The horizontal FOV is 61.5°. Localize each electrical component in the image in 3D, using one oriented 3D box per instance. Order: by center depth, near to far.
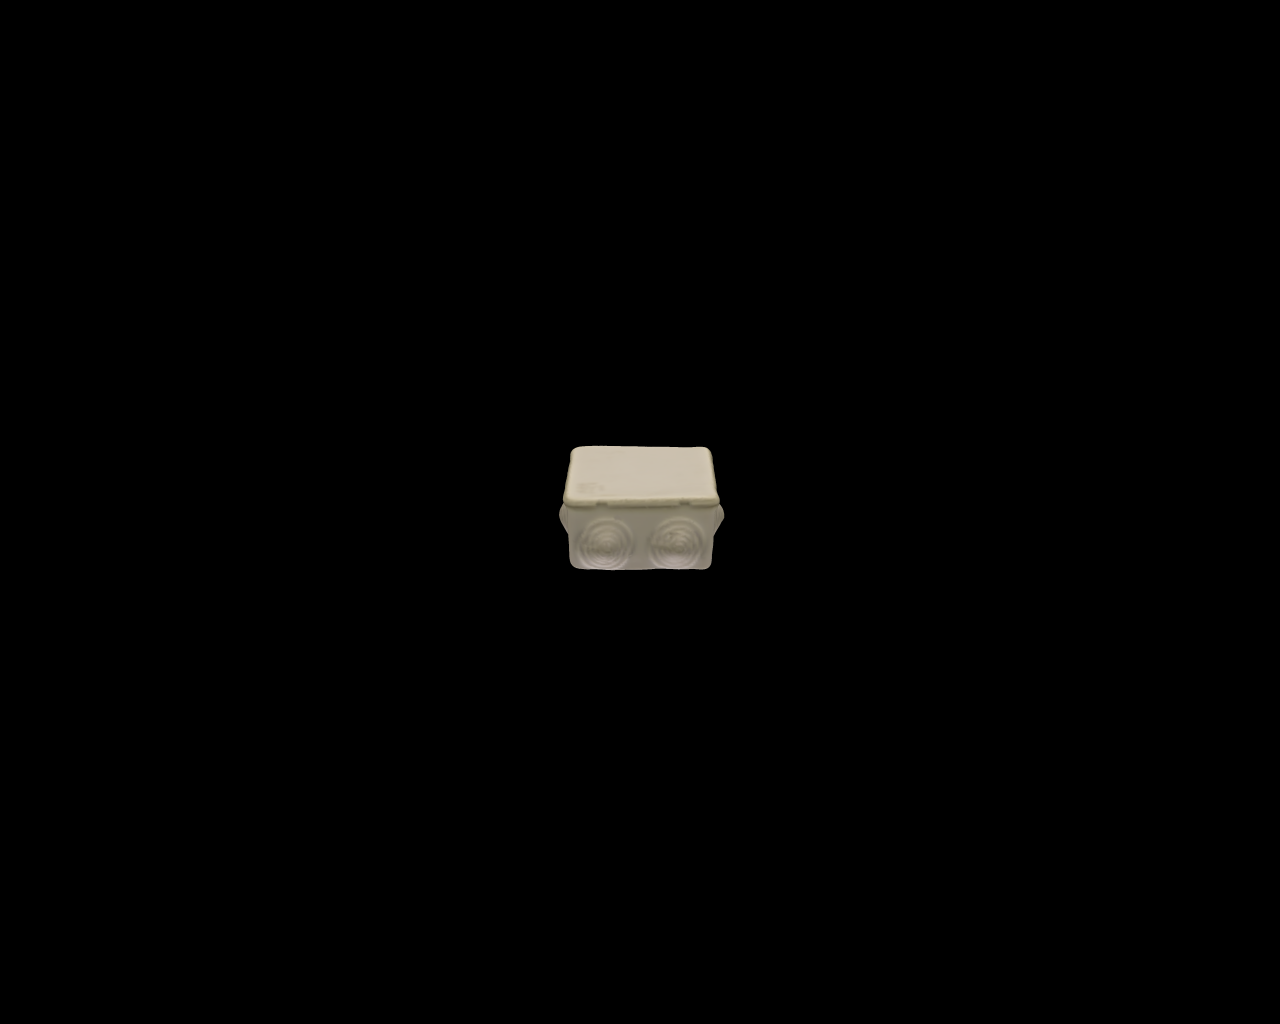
[{"bbox_3d":[0.001,-0.003,0.650,0.100,0.048,0.100,0,24,0],"label":"electrical component"}]
